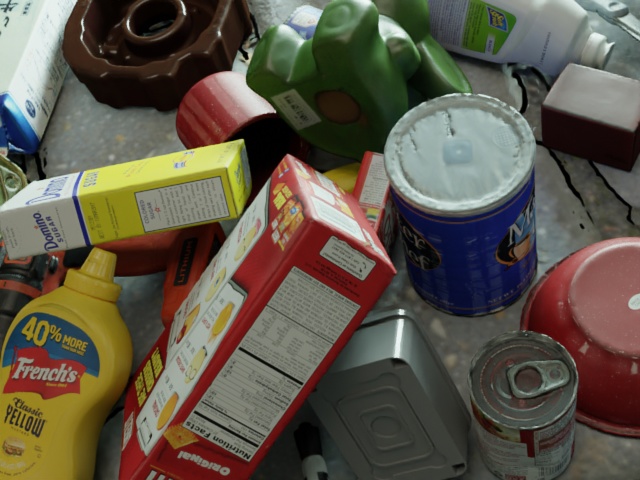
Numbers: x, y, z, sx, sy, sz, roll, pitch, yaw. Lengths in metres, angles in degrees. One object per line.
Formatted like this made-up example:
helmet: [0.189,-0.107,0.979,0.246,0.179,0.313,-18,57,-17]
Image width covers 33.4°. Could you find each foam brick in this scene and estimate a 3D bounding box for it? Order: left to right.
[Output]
foam brick: [0.223,-0.099,0.855,0.078,0.053,0.051,21,63,23]

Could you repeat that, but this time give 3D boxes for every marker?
marker: [0.001,0.181,0.737,0.020,0.020,0.121,-16,55,2]

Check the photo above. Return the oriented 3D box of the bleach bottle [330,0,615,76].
bleach bottle: [0.131,-0.199,0.927,0.251,0.102,0.068,27,61,17]

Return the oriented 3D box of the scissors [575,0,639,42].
scissors: [0.262,-0.203,0.911,0.096,0.016,0.202,-29,41,-19]

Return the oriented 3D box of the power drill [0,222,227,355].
power drill: [-0.175,0.039,0.848,0.188,0.057,0.184,3,60,14]

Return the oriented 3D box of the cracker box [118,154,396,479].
cracker box: [-0.046,0.063,0.698,0.214,0.072,0.164,-55,16,10]

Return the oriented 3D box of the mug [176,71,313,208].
mug: [-0.059,-0.089,0.898,0.117,0.093,0.082,-10,43,-33]

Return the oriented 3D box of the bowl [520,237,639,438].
bowl: [0.222,0.054,0.752,0.162,0.055,0.162,-6,56,9]

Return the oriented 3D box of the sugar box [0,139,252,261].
sugar box: [-0.143,-0.032,0.802,0.176,0.048,0.093,-8,17,6]

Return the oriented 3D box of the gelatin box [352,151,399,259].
gelatin box: [0.041,-0.012,0.814,0.030,0.089,0.073,11,60,13]

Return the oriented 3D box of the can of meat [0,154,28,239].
can of meat: [-0.304,-0.019,0.896,0.084,0.057,0.102,-16,44,47]

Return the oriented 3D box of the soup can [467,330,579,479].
soup can: [0.134,0.113,0.702,0.068,0.102,0.068,-6,56,9]

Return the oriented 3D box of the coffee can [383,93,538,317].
coffee can: [0.106,-0.022,0.776,0.103,0.140,0.103,-6,56,8]

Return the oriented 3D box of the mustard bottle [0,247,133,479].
mustard bottle: [-0.187,0.098,0.768,0.096,0.058,0.191,18,87,22]

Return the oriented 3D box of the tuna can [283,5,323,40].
tuna can: [-0.008,-0.157,0.926,0.034,0.086,0.086,23,64,22]

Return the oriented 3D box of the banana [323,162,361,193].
banana: [-0.022,-0.003,0.853,0.070,0.037,0.197,26,61,31]
